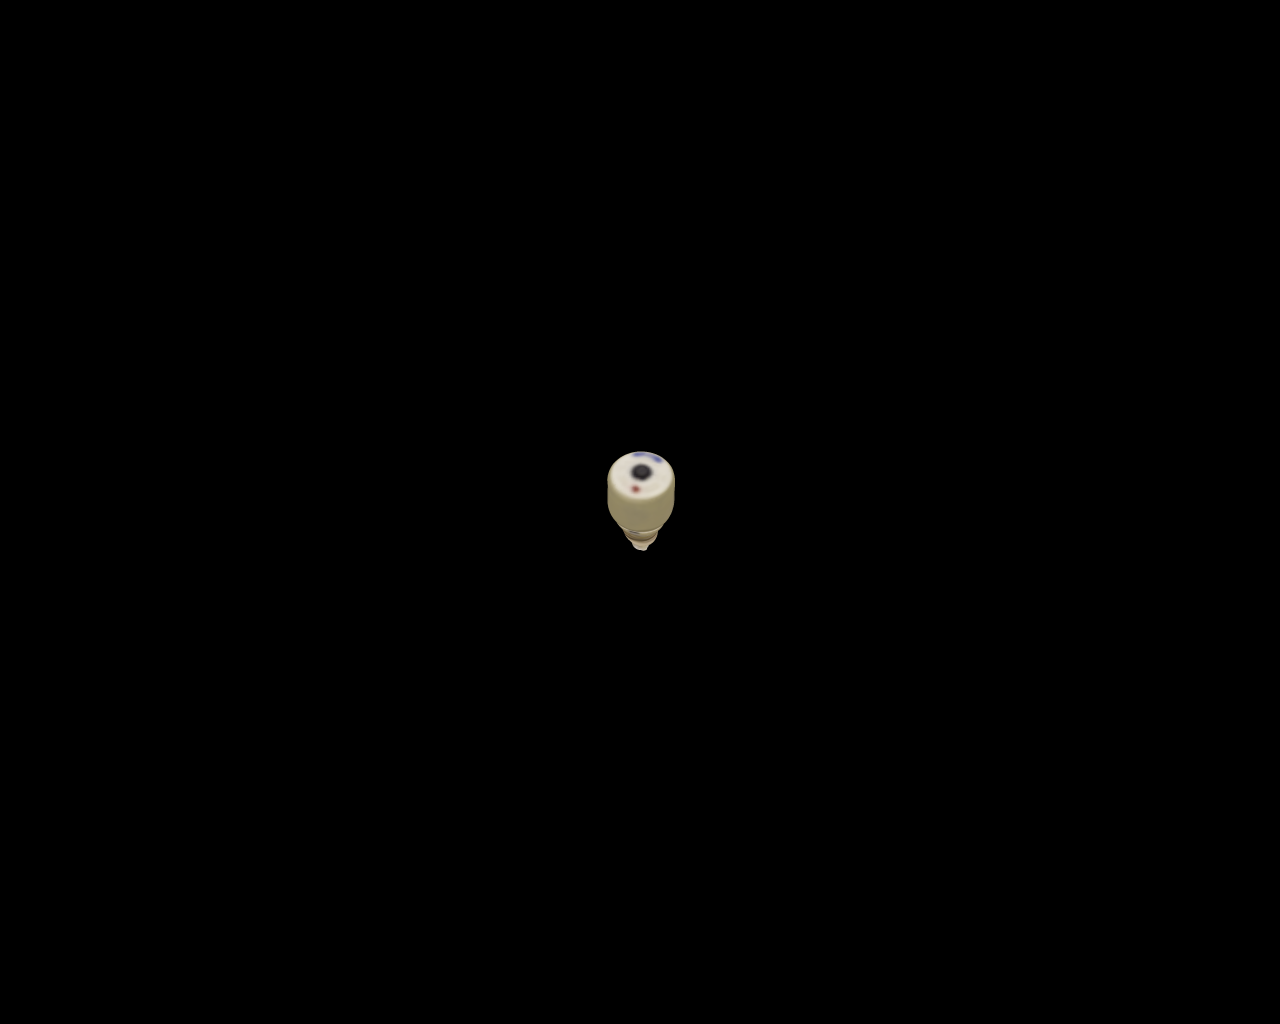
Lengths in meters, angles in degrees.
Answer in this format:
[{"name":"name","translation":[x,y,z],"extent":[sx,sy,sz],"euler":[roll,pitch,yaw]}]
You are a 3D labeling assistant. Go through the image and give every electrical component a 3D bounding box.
[{"name":"electrical component","translation":[0.001,-0.003,0.650],"extent":[0.040,0.040,0.078],"euler":[0,-37,0]}]
